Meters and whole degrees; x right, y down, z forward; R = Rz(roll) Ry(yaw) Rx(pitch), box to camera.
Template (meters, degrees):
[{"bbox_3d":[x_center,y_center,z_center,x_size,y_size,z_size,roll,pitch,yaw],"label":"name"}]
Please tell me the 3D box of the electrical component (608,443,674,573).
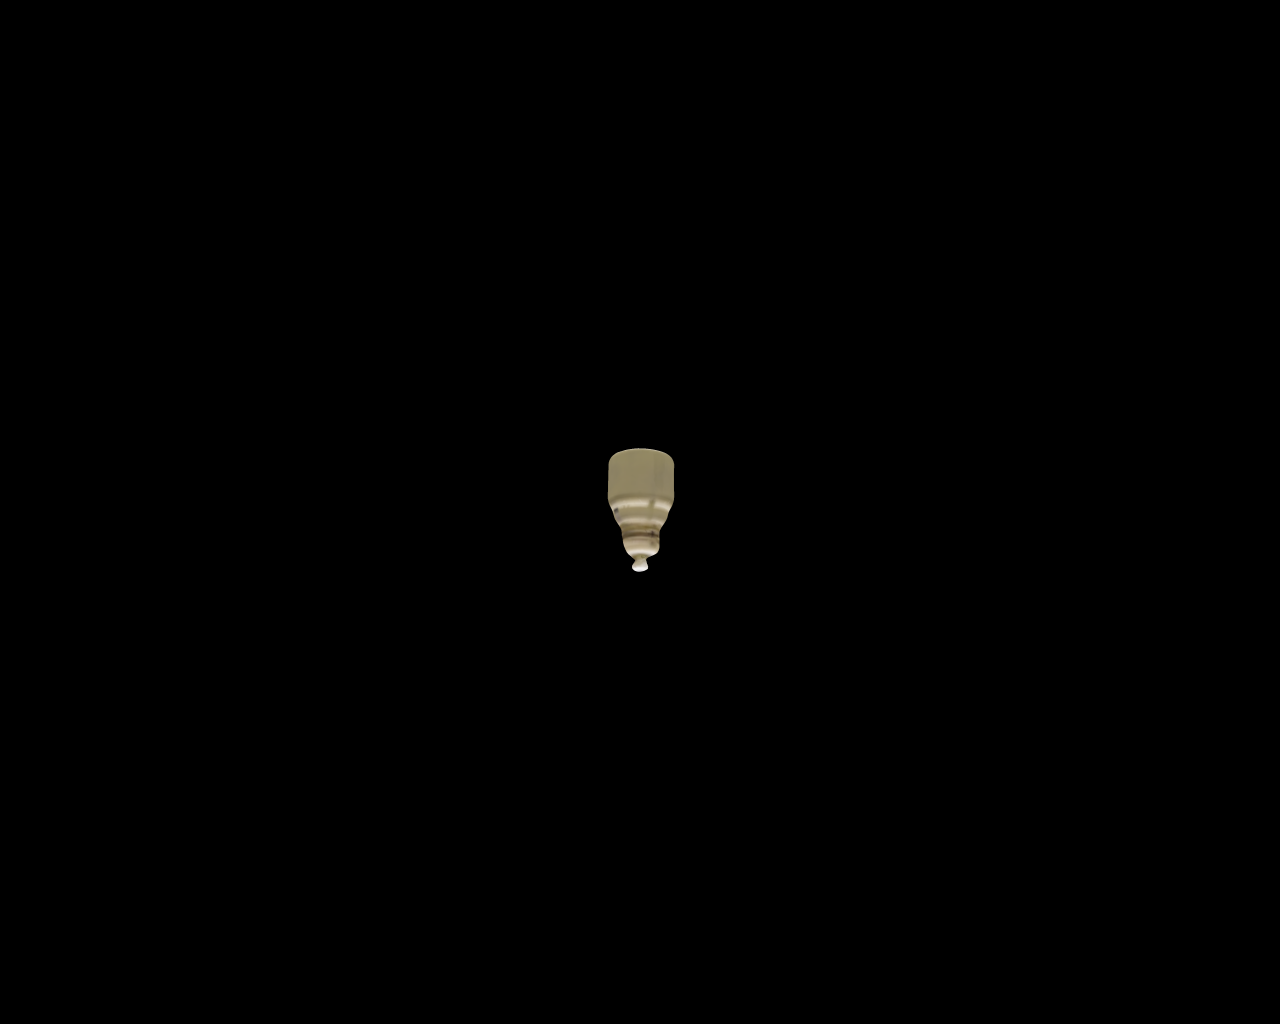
[{"bbox_3d":[0.001,-0.003,0.650,0.040,0.078,0.040,0,-14,0],"label":"electrical component"}]
